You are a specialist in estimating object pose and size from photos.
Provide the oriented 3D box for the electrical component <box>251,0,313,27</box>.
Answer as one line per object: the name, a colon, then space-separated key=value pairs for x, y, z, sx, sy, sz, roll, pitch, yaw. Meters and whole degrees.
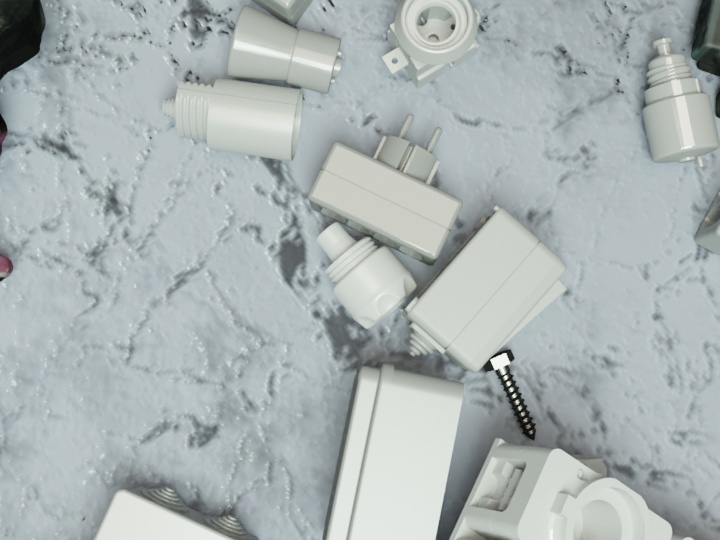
electrical component: x=-0.056 y=-0.191 z=0.638 sx=0.066 sy=0.076 sz=0.047 roll=35 pitch=86 yaw=4

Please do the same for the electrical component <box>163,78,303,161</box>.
electrical component: x=-0.078 y=-0.092 z=0.646 sx=0.081 sy=0.043 sz=0.043 roll=8 pitch=85 yaw=1

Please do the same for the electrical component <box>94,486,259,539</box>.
electrical component: x=-0.113 y=0.181 z=0.620 sx=0.100 sy=0.048 sz=0.099 roll=24 pitch=86 yaw=3

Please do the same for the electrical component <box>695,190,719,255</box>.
electrical component: x=0.252 y=-0.030 z=0.634 sx=0.077 sy=0.047 sz=0.065 roll=28 pitch=86 yaw=3

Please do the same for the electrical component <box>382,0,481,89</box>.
electrical component: x=0.044 y=-0.141 z=0.643 sx=0.066 sy=0.055 sz=0.048 roll=-31 pitch=85 yaw=-2

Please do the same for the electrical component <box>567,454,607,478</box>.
electrical component: x=0.121 y=0.136 z=0.623 sx=0.045 sy=0.045 sz=0.055 roll=0 pitch=85 yaw=1

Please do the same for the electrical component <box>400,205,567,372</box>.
electrical component: x=0.069 y=0.019 z=0.624 sx=0.061 sy=0.061 sz=0.096 roll=41 pitch=87 yaw=2

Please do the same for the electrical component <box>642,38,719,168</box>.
electrical component: x=0.189 y=-0.099 z=0.644 sx=0.040 sy=0.040 sz=0.078 roll=-10 pitch=85 yaw=0

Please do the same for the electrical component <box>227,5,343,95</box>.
electrical component: x=-0.044 y=-0.130 z=0.651 sx=0.065 sy=0.044 sz=0.044 roll=14 pitch=85 yaw=-3

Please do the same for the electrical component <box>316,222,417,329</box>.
electrical component: x=0.000 y=0.000 z=0.637 sx=0.043 sy=0.043 sz=0.062 roll=-40 pitch=85 yaw=-3

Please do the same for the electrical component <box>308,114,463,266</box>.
electrical component: x=0.023 y=-0.055 z=0.640 sx=0.083 sy=0.047 sz=0.075 roll=26 pitch=86 yaw=3

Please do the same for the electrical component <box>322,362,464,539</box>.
electrical component: x=0.017 y=0.111 z=0.610 sx=0.057 sy=0.078 sz=0.113 roll=12 pitch=85 yaw=-1

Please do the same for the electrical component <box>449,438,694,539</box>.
electrical component: x=0.134 y=0.181 z=0.564 sx=0.186 sy=0.060 sz=0.105 roll=35 pitch=70 yaw=-20
